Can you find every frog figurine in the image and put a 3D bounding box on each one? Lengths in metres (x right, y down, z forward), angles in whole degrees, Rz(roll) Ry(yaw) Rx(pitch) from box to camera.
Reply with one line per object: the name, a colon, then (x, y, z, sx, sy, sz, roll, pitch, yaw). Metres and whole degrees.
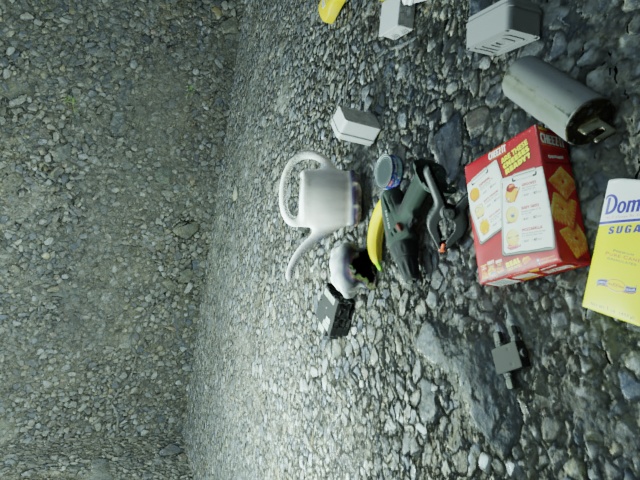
frog figurine: (0.060, 0.080, 1.311, 0.158, 0.123, 0.138, -22, 83, 51)

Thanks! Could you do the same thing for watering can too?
watering can: (0.004, -0.068, 1.360, 0.103, 0.224, 0.350, 115, 155, -81)
